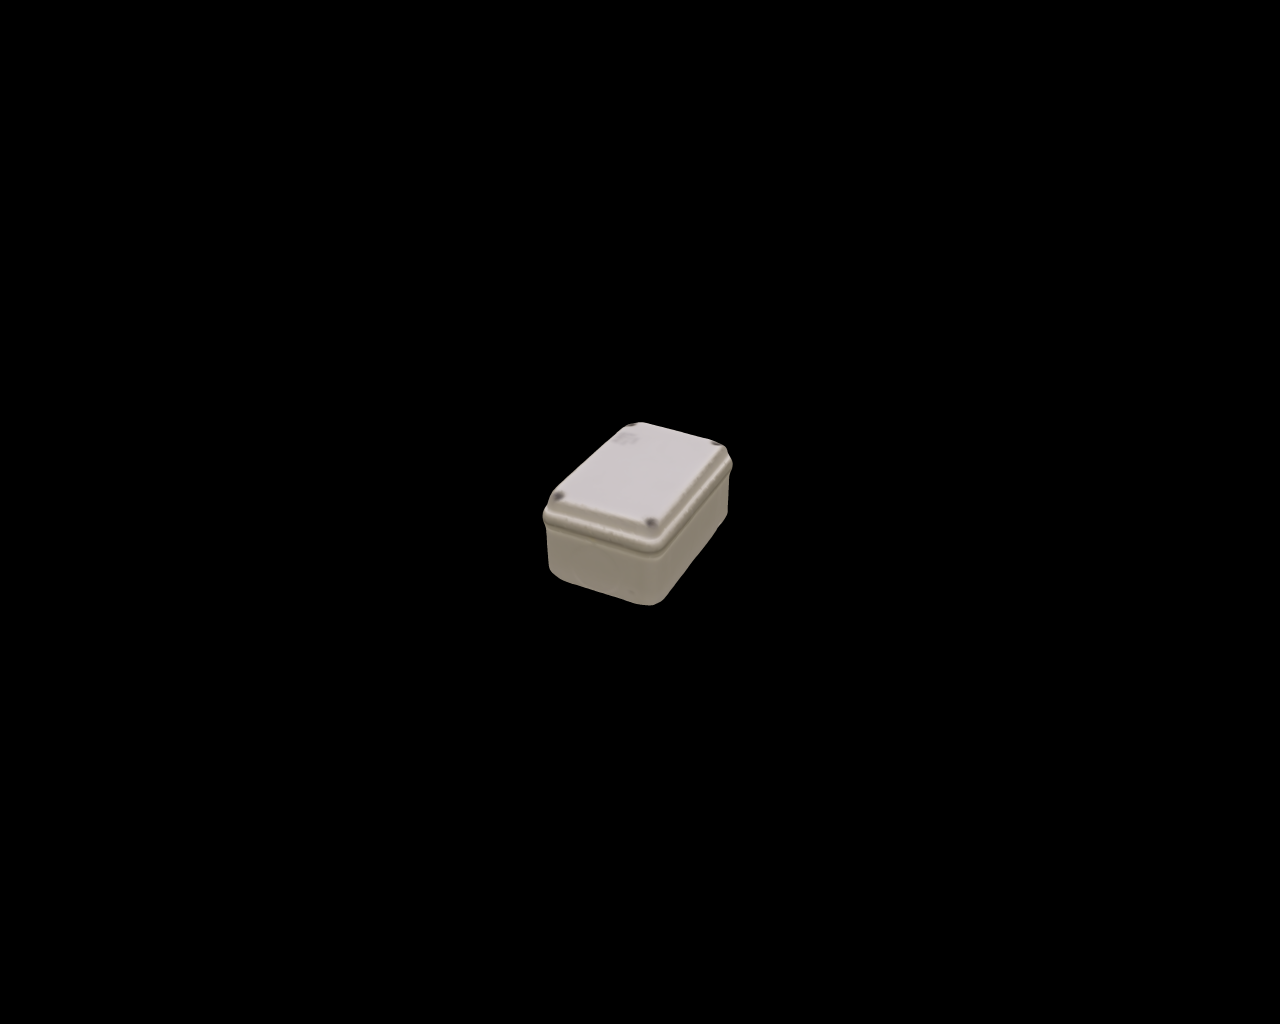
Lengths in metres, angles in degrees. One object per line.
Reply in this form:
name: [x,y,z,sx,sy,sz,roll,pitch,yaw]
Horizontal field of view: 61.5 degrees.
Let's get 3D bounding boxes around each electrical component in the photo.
electrical component: [0.001,-0.003,0.650,0.078,0.057,0.113,16,37,22]
